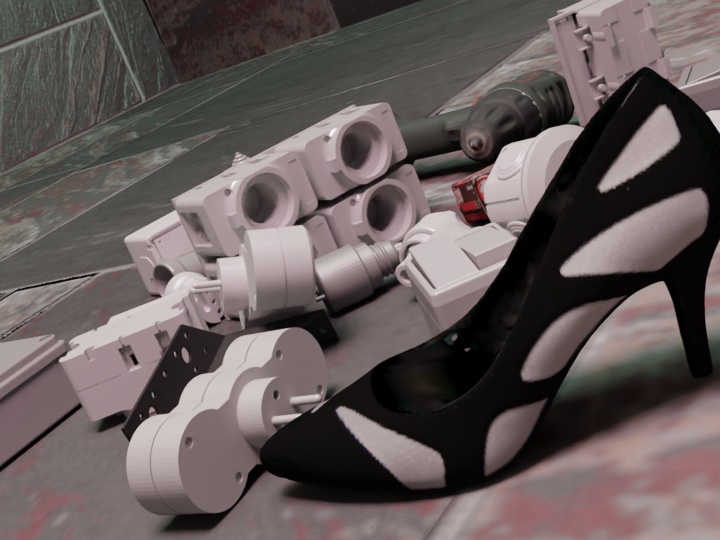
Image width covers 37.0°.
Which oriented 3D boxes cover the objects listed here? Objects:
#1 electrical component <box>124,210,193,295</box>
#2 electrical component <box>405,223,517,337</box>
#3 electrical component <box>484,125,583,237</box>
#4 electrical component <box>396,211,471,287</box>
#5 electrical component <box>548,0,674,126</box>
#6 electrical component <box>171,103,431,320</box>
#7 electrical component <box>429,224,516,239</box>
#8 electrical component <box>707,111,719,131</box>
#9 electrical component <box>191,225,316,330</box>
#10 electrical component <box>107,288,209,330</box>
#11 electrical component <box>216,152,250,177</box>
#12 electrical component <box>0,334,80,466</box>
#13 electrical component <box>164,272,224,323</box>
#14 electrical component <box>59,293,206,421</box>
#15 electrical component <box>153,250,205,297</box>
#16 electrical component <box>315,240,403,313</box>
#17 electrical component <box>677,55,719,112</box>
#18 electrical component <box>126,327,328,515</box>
[{"bbox_3d":[-0.165,-0.024,1.018,0.096,0.061,0.061,-33,20,-32],"label":"electrical component"},{"bbox_3d":[0.068,0.014,0.599,0.062,0.061,0.096,-23,16,-2],"label":"electrical component"},{"bbox_3d":[0.125,-0.051,0.698,0.080,0.080,0.051,-33,14,-31],"label":"electrical component"},{"bbox_3d":[0.047,-0.011,0.734,0.043,0.043,0.062,-8,24,41],"label":"electrical component"},{"bbox_3d":[0.204,-0.150,0.830,0.079,0.121,0.063,-26,19,-12],"label":"electrical component"},{"bbox_3d":[-0.039,-0.049,0.856,0.186,0.105,0.060,-32,19,-29],"label":"electrical component"},{"bbox_3d":[0.073,-0.006,0.682,0.045,0.045,0.055,-30,18,-24],"label":"electrical component"},{"bbox_3d":[0.221,-0.062,0.660,0.076,0.047,0.083,-28,17,-17],"label":"electrical component"},{"bbox_3d":[-0.077,0.008,0.727,0.074,0.052,0.138,-6,-10,-12],"label":"electrical component"},{"bbox_3d":[-0.148,0.045,0.807,0.066,0.047,0.076,-21,16,5],"label":"electrical component"},{"bbox_3d":[-0.088,-0.068,0.995,0.062,0.096,0.061,-5,24,44],"label":"electrical component"},{"bbox_3d":[-0.275,0.100,0.782,0.109,0.056,0.109,-10,20,36],"label":"electrical component"},{"bbox_3d":[-0.129,0.023,0.865,0.040,0.040,0.046,-34,25,-33],"label":"electrical component"},{"bbox_3d":[-0.149,0.063,0.735,0.089,0.055,0.050,-22,16,3],"label":"electrical component"},{"bbox_3d":[-0.155,0.004,0.960,0.040,0.040,0.046,-4,18,47],"label":"electrical component"},{"bbox_3d":[0.000,0.000,0.767,0.078,0.040,0.040,-25,17,-9],"label":"electrical component"},{"bbox_3d":[0.270,-0.128,0.779,0.096,0.061,0.061,-14,19,28],"label":"electrical component"},{"bbox_3d":[-0.054,0.077,0.574,0.074,0.052,0.138,-11,20,34],"label":"electrical component"}]
